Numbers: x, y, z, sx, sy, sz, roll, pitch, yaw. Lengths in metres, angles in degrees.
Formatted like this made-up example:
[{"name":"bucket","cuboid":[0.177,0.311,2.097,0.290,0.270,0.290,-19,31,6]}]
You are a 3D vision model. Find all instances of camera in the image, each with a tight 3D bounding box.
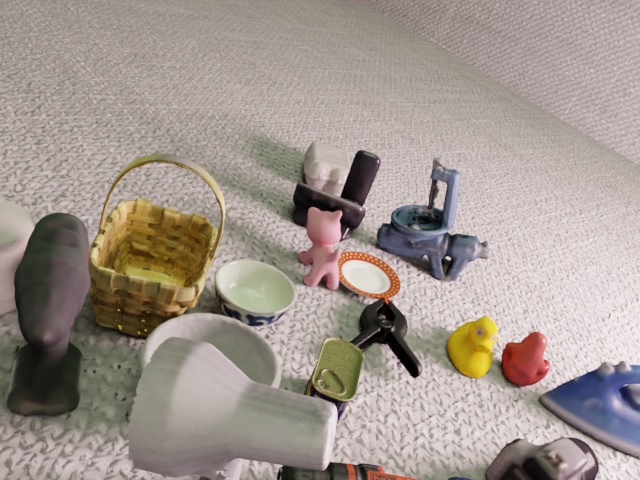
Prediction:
[{"name":"camera","cuboid":[0.314,0.309,0.731,0.137,0.101,0.142,-7,42,-37]}]

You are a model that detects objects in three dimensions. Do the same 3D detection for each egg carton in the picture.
[{"name":"egg carton","cuboid":[0.015,-0.164,1.290,0.107,0.069,0.150,14,33,-12]}]

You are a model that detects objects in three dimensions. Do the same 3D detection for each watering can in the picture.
[{"name":"watering can","cuboid":[-0.396,-0.011,0.700,0.173,0.194,0.100,-12,45,-42]}]

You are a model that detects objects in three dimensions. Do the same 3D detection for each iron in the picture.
[{"name":"iron","cuboid":[0.493,0.246,0.894,0.258,0.141,0.118,18,32,-5]}]

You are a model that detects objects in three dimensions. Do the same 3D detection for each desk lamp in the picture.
[{"name":"desk lamp","cuboid":[-0.079,0.208,0.542,0.203,0.213,0.118,22,32,1]}]

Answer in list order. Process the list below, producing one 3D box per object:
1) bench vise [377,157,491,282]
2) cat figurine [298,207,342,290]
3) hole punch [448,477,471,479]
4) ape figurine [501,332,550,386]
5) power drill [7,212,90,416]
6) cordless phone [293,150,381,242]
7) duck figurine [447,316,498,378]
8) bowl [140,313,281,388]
[{"name":"bench vise","cuboid":[0.237,-0.043,1.100,0.207,0.220,0.121,15,32,-10]},{"name":"cat figurine","cuboid":[0.009,0.004,0.991,0.067,0.118,0.127,7,35,-21]},{"name":"hole punch","cuboid":[0.173,0.331,0.624,0.108,0.091,0.101,21,32,-1]},{"name":"ape figurine","cuboid":[0.342,0.188,0.936,0.077,0.092,0.076,38,36,25]},{"name":"power drill","cuboid":[-0.285,0.085,0.609,0.076,0.208,0.229,5,35,-24]},{"name":"cordless phone","cuboid":[0.032,-0.106,1.104,0.147,0.185,0.094,20,32,-2]},{"name":"duck figurine","cuboid":[0.257,0.161,0.933,0.077,0.086,0.104,20,32,-2]},{"name":"bowl","cuboid":[-0.136,0.171,0.696,0.167,0.075,0.167,15,32,-10]}]
